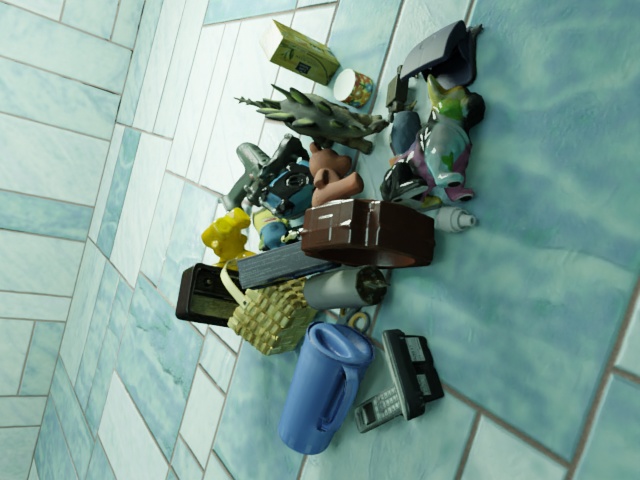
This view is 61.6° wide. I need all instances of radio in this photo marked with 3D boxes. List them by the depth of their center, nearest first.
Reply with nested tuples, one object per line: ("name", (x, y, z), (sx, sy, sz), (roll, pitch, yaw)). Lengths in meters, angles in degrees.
("radio", (-0.221, 0.139, 1.285), (0.073, 0.229, 0.131), (-23, 58, 47))

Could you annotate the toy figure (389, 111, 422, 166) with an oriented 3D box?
("toy figure", (0.162, -0.162, 1.007), (0.064, 0.058, 0.154), (-2, 83, 58))

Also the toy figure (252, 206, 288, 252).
("toy figure", (-0.120, -0.021, 1.318), (0.089, 0.082, 0.180), (-58, 44, 37))

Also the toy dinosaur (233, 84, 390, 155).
("toy dinosaur", (-0.027, -0.273, 1.169), (0.472, 0.198, 0.105), (21, 94, 51))

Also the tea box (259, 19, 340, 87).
("tea box", (-0.048, -0.437, 1.262), (0.068, 0.169, 0.098), (-53, 42, 30))

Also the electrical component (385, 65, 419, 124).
("electrical component", (0.162, -0.287, 1.055), (0.078, 0.045, 0.102), (135, 143, -76))

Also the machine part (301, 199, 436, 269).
("machine part", (0.084, -0.007, 0.945), (0.201, 0.201, 0.087), (-9, 70, 52))

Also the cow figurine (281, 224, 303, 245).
("cow figurine", (-0.001, -0.005, 1.143), (0.167, 0.098, 0.068), (-7, 71, 45))

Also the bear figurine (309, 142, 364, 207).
("bear figurine", (0.041, -0.126, 1.114), (0.132, 0.120, 0.196), (-16, 43, 20))

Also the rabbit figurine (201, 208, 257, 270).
("rabbit figurine", (-0.221, 0.032, 1.356), (0.173, 0.122, 0.162), (46, 115, -3))

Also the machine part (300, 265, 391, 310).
("machine part", (0.045, 0.095, 1.042), (0.243, 0.079, 0.079), (-15, 69, 51))

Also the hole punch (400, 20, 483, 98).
("hole punch", (0.212, -0.330, 0.965), (0.142, 0.092, 0.115), (-17, 64, 53))

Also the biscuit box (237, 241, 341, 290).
("biscuit box", (-0.061, 0.047, 1.078), (0.203, 0.059, 0.063), (-16, 76, 15))

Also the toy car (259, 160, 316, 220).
("toy car", (-0.056, -0.098, 1.230), (0.109, 0.102, 0.161), (34, 66, 28))

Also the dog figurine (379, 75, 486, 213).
("dog figurine", (0.191, -0.167, 0.923), (0.192, 0.108, 0.219), (-13, 65, 32))

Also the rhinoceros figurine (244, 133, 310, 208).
("rhinoceros figurine", (-0.103, -0.160, 1.276), (0.073, 0.112, 0.190), (36, 91, 16))

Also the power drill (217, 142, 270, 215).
("power drill", (-0.187, -0.138, 1.437), (0.207, 0.086, 0.232), (-57, 49, 32))

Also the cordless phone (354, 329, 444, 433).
("cordless phone", (0.113, 0.251, 0.939), (0.184, 0.088, 0.147), (-45, 48, 42))
